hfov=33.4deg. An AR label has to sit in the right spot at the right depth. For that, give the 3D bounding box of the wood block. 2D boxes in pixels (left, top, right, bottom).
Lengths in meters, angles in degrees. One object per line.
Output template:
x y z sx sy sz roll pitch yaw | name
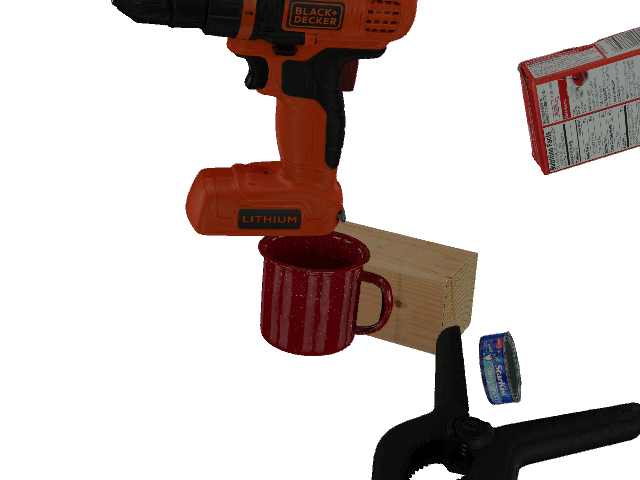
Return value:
0.056 0.044 1.166 0.206 0.091 0.090 15 27 25 | wood block

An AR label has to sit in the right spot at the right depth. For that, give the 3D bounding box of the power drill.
-0.042 -0.091 0.674 0.184 0.188 0.057 1 37 -12 | power drill

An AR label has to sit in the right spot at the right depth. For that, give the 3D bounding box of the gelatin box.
0.177 -0.090 0.687 0.089 0.073 0.030 -17 37 3 | gelatin box

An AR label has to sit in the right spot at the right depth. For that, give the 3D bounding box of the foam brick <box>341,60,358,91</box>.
0.002 -0.178 0.967 0.053 0.051 0.078 -2 -43 12 | foam brick

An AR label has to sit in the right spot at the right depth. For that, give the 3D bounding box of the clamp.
0.095 0.131 0.720 0.209 0.036 0.165 -27 39 -35 | clamp

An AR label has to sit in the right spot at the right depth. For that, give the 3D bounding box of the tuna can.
0.217 0.154 1.287 0.034 0.086 0.086 -10 -3 18 | tuna can

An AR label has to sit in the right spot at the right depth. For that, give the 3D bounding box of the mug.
0.003 0.046 0.889 0.117 0.081 0.093 10 23 13 | mug
